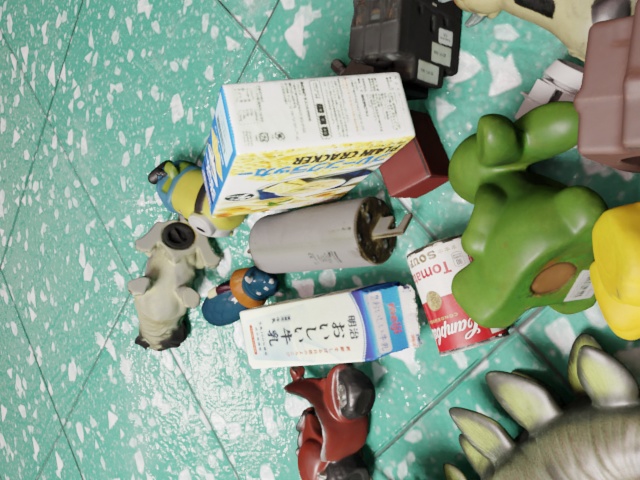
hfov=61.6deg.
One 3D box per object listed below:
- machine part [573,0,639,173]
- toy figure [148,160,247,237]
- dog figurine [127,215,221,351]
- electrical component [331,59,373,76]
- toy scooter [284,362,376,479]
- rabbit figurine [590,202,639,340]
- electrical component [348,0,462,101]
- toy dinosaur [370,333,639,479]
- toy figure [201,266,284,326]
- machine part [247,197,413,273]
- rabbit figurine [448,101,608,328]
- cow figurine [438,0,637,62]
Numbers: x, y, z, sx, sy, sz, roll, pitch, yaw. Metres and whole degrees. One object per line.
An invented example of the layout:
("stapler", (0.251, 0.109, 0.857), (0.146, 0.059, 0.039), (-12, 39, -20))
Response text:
("machine part", (0.267, -0.082, 0.297), (0.202, 0.201, 0.087), (5, 94, 42))
("toy figure", (-0.179, -0.069, 0.780), (0.180, 0.082, 0.089), (36, 116, 37))
("dog figurine", (-0.236, 0.070, 0.842), (0.190, 0.121, 0.172), (123, 169, -55))
("electrical component", (0.050, -0.187, 0.603), (0.094, 0.021, 0.063), (51, 123, 28))
("toy scooter", (0.003, 0.218, 0.640), (0.135, 0.075, 0.183), (21, 110, 48))
("rabbit figurine", (0.259, 0.053, 0.306), (0.162, 0.121, 0.173), (-14, 55, 8))
("electrical component", (0.084, -0.203, 0.511), (0.058, 0.115, 0.134), (10, 98, 43))
("toy dinosaur", (0.209, 0.195, 0.442), (0.471, 0.105, 0.199), (-45, 57, 37))
("toy figure", (-0.108, 0.072, 0.736), (0.154, 0.064, 0.058), (-34, 61, 39))
("machine part", (-0.001, -0.002, 0.626), (0.243, 0.079, 0.079), (-6, 89, 42))
("rabbit figurine", (0.153, -0.036, 0.446), (0.158, 0.121, 0.170), (85, 170, -46))
("cow figurine", (0.187, -0.212, 0.440), (0.127, 0.085, 0.195), (-50, 57, 23))
